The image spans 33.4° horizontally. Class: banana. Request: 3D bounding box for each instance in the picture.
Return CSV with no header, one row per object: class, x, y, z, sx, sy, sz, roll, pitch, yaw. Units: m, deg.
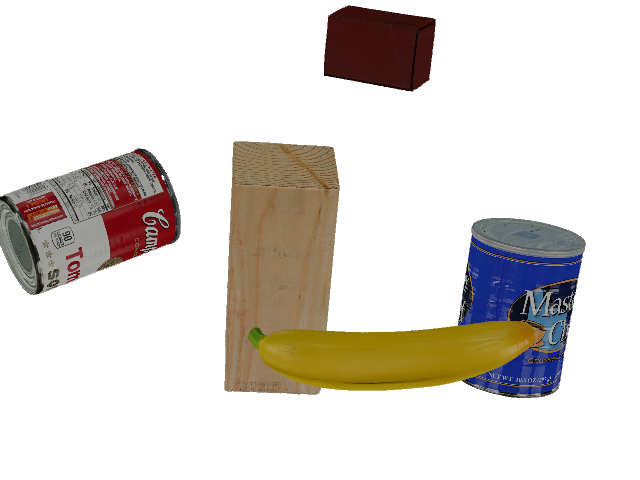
banana,0.043,0.072,0.705,0.198,0.037,0.069,0,29,8

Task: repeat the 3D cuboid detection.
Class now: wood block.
wood block,-0.037,0.026,0.947,0.090,0.206,0.091,3,28,-5

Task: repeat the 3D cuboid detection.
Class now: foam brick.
foam brick,0.048,-0.157,0.866,0.078,0.051,0.052,14,25,19

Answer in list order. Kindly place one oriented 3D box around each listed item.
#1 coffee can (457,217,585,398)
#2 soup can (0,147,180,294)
coffee can,0.181,0.060,0.984,0.103,0.140,0.103,6,16,-2
soup can,-0.152,-0.013,0.694,0.102,0.068,0.069,-23,11,-29
